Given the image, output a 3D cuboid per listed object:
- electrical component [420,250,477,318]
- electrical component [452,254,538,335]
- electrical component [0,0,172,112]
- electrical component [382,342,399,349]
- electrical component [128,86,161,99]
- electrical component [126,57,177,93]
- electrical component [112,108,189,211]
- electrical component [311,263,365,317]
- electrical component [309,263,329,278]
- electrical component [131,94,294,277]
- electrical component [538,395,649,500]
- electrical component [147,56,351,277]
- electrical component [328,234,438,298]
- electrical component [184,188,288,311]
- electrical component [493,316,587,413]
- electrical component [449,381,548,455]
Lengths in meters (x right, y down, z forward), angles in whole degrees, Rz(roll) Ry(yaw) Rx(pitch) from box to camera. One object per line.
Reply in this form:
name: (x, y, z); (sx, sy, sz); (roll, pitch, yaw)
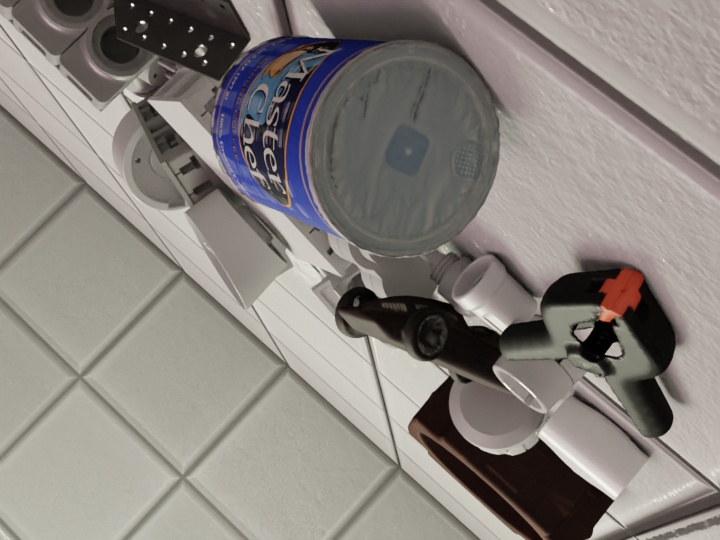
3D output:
electrical component: (0.067, 0.004, 0.772); (0.061, 0.035, 0.035); (42, 170, 18)
electrical component: (0.092, 0.018, 0.726); (0.046, 0.040, 0.040); (41, 171, -16)
electrical component: (-0.230, -0.214, 0.862); (0.150, 0.089, 0.062); (45, 170, -12)
electrical component: (0.030, 0.033, 0.969); (0.057, 0.058, 0.078); (52, 167, -28)
electrical component: (-0.206, -0.184, 1.033); (0.044, 0.044, 0.065); (46, 174, -14)
electrical component: (-0.189, -0.187, 0.946); (0.079, 0.043, 0.077); (31, 163, 19)
electrical component: (-0.195, -0.120, 1.074); (0.060, 0.108, 0.108); (40, 171, 49)
electrical component: (0.000, 0.000, 0.918); (0.042, 0.081, 0.063); (51, -171, -37)
electrical component: (-0.041, -0.030, 1.020); (0.079, 0.043, 0.077); (42, 172, 45)
electrical component: (-0.132, -0.079, 1.012); (0.105, 0.060, 0.186); (57, 177, 45)
electrical component: (0.186, 0.146, 0.866); (0.077, 0.043, 0.079); (40, 169, 18)
electrical component: (-0.073, -0.087, 0.861); (0.186, 0.060, 0.105); (48, 169, -23)
electrical component: (0.013, -0.025, 0.807); (0.138, 0.052, 0.074); (48, 169, -27)
electrical component: (-0.111, -0.020, 0.929); (0.099, 0.064, 0.099); (48, 180, -1)
electrical component: (0.128, 0.068, 0.764); (0.055, 0.047, 0.055); (42, 170, 9)
electrical component: (0.119, 0.115, 0.905); (0.080, 0.080, 0.051); (38, 174, 27)
